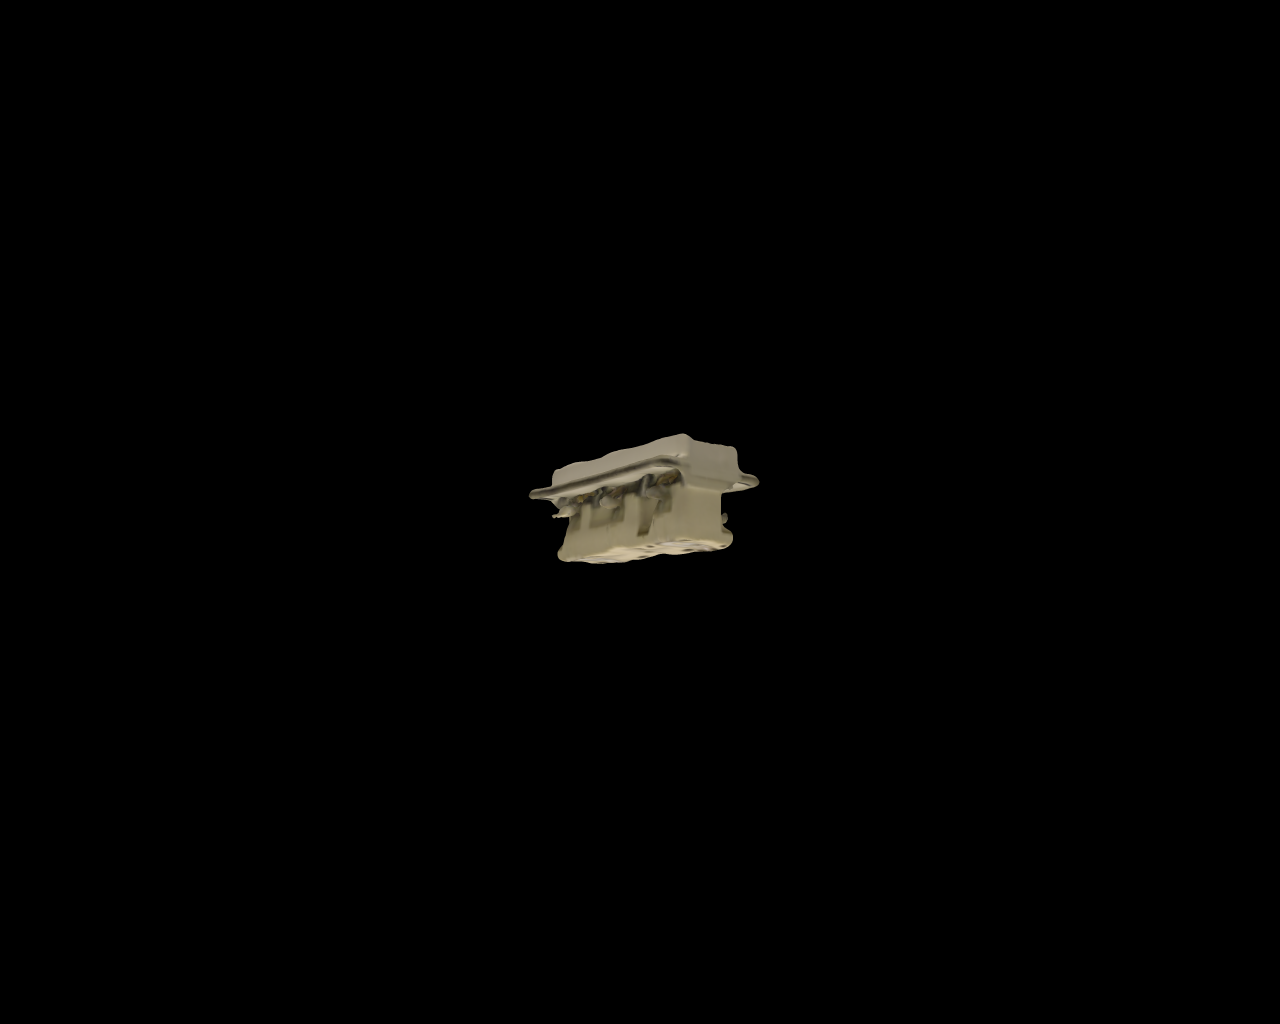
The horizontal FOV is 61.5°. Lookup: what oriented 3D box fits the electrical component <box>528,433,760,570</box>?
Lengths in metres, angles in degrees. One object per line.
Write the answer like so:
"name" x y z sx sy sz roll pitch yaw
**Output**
"electrical component" 0.001 -0.003 0.650 0.079 0.063 0.121 10 -14 -42
